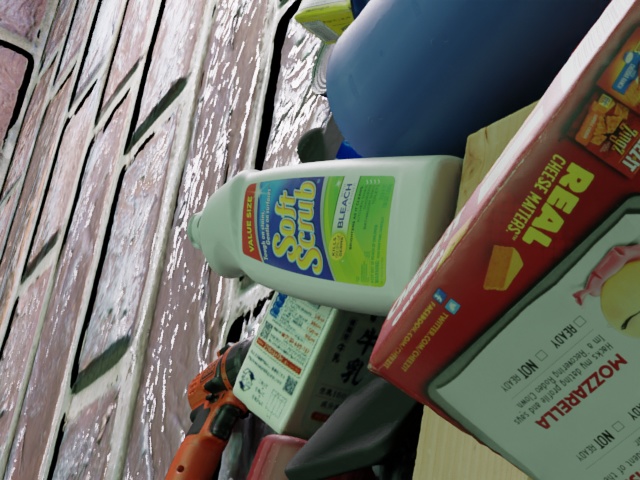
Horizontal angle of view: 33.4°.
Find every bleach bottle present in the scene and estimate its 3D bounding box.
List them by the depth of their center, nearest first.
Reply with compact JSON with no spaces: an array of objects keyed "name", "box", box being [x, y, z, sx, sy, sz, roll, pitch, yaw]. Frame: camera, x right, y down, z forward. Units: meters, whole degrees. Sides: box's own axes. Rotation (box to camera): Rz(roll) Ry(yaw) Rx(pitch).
[{"name":"bleach bottle","box":[-0.005,0.001,0.690,0.251,0.067,0.102,0,79,49]}]

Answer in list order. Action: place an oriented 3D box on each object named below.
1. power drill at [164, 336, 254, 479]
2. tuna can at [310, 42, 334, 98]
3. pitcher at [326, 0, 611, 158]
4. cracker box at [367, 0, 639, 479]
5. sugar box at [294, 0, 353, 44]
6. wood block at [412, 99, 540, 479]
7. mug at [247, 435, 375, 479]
[{"name":"power drill","box":[-0.084,0.166,0.859,0.185,0.057,0.187,-41,21,57]},{"name":"tuna can","box":[0.028,-0.166,0.975,0.086,0.033,0.086,-45,33,40]},{"name":"pitcher","box":[0.097,-0.144,0.617,0.243,0.149,0.145,132,156,-62]},{"name":"cracker box","box":[0.149,0.029,0.345,0.164,0.213,0.072,-57,0,23]},{"name":"sugar box","box":[0.050,-0.247,0.863,0.093,0.048,0.176,11,70,59]},{"name":"wood block","box":[0.121,0.040,0.543,0.091,0.090,0.206,-26,46,56]},{"name":"mug","box":[-0.002,0.180,0.696,0.117,0.093,0.081,6,67,33]}]
